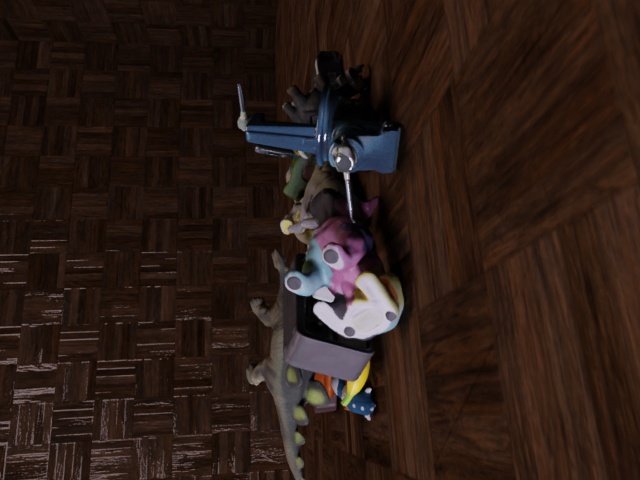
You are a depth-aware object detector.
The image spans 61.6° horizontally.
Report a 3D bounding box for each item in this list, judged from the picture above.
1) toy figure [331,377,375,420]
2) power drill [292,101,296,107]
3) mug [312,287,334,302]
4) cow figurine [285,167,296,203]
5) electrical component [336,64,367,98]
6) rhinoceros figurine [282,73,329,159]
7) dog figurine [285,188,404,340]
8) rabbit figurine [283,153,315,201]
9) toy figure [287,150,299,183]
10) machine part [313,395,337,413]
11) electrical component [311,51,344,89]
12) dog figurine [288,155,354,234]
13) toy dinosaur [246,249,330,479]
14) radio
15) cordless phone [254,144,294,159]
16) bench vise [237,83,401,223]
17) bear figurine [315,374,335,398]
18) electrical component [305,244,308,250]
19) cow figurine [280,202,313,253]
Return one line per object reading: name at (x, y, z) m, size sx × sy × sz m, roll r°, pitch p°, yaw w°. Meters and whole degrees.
toy figure at (0.057, 0.266, 0.947) m, size 0.064 × 0.058 × 0.154 m, roll 64°, pitch 175°, yaw -10°
power drill at (-0.050, -0.290, 1.576) m, size 0.232 × 0.086 × 0.207 m, roll 118°, pitch 154°, yaw -71°
mug at (0.039, 0.055, 0.864) m, size 0.081 × 0.107 × 0.109 m, roll 141°, pitch 126°, yaw -78°
cow figurine at (-0.029, -0.104, 1.369) m, size 0.127 × 0.085 × 0.195 m, roll 68°, pitch -179°, yaw -84°
electrical component at (0.047, -0.268, 0.931) m, size 0.045 × 0.078 × 0.102 m, roll 62°, pitch -177°, yaw -12°
rhinoceros figurine at (-0.010, -0.210, 0.947) m, size 0.112 × 0.073 × 0.190 m, roll 59°, pitch 169°, yaw 7°
dog figurine at (0.051, 0.018, 0.783) m, size 0.108 × 0.191 × 0.219 m, roll -42°, pitch 9°, yaw 32°
rabbit figurine at (-0.007, -0.154, 1.172) m, size 0.170 × 0.121 × 0.159 m, roll -40°, pitch -46°, yaw -81°
toy figure at (-0.019, -0.199, 1.267) m, size 0.082 × 0.089 × 0.180 m, roll -10°, pitch -60°, yaw -60°
machine part at (0.009, 0.326, 1.300) m, size 0.179 × 0.056 × 0.179 m, roll 179°, pitch 89°, yaw -83°
electrical component at (0.015, -0.325, 1.175) m, size 0.134 × 0.058 × 0.115 m, roll 99°, pitch 169°, yaw -53°
dog figurine at (0.033, -0.096, 0.984) m, size 0.172 × 0.121 × 0.190 m, roll 0°, pitch 71°, yaw 50°
toy dinosaur at (-0.057, 0.245, 1.022) m, size 0.198 × 0.105 × 0.471 m, roll -23°, pitch 69°, yaw 57°
radio at (0.008, 0.121, 0.909) m, size 0.230 × 0.131 × 0.073 m, roll -96°, pitch 25°, yaw -58°
cordless phone at (-0.074, -0.238, 1.374) m, size 0.146 × 0.184 × 0.088 m, roll 180°, pitch 94°, yaw -82°
bench vise at (-0.007, -0.150, 0.774) m, size 0.224 × 0.241 × 0.128 m, roll -76°, pitch -10°, yaw -48°
bear figurine at (-0.002, 0.252, 1.118) m, size 0.195 × 0.132 × 0.120 m, roll 89°, pitch 177°, yaw -49°
electrical component at (0.001, -0.008, 1.265) m, size 0.119 × 0.075 × 0.047 m, roll -97°, pitch 8°, yaw -52°
cow figurine at (-0.003, -0.001, 1.102) m, size 0.167 × 0.068 × 0.098 m, roll 49°, pitch -163°, yaw -13°
